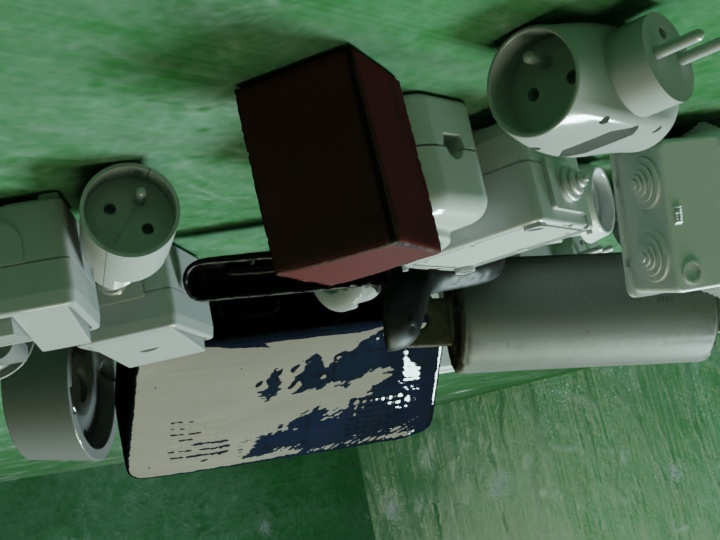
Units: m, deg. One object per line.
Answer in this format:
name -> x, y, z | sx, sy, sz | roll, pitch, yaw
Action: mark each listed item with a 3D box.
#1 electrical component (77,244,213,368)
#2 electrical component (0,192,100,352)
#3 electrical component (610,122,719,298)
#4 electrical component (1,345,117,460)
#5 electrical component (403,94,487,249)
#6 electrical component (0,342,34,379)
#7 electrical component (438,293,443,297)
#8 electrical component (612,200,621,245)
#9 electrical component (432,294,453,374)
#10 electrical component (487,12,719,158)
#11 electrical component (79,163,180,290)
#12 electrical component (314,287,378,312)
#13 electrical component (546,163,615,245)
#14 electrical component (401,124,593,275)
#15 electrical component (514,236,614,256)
electrical component -> -0.131, 0.020, 0.635 | 0.062, 0.061, 0.096 | -13, 169, 6
electrical component -> -0.166, 0.008, 0.529 | 0.062, 0.061, 0.096 | -10, 169, -7
electrical component -> 0.197, -0.033, 0.610 | 0.100, 0.099, 0.048 | -8, -178, -18
electrical component -> -0.218, 0.083, 0.762 | 0.060, 0.108, 0.108 | -6, 170, 4
electrical component -> 0.008, -0.035, 0.498 | 0.095, 0.059, 0.054 | -20, 166, 40
electrical component -> -0.221, 0.034, 0.620 | 0.078, 0.058, 0.057 | -10, 167, -7
electrical component -> 0.086, 0.022, 0.834 | 0.044, 0.077, 0.079 | -11, 169, -3
electrical component -> 0.198, -0.036, 0.738 | 0.079, 0.044, 0.077 | -9, 169, -12
electrical component -> 0.060, 0.060, 1.004 | 0.113, 0.078, 0.057 | -5, 170, -33
electrical component -> 0.104, -0.076, 0.425 | 0.077, 0.043, 0.079 | -1, 166, -46
electrical component -> -0.110, -0.017, 0.507 | 0.043, 0.043, 0.081 | -8, 169, -17
electrical component -> 0.000, 0.000, 0.720 | 0.048, 0.048, 0.062 | -21, 175, 42
electrical component -> 0.120, -0.038, 0.648 | 0.055, 0.048, 0.066 | -9, 172, 31
electrical component -> 0.067, -0.040, 0.532 | 0.096, 0.061, 0.062 | -19, 167, 34
electrical component -> 0.156, -0.006, 0.817 | 0.074, 0.052, 0.138 | -21, 170, 36
